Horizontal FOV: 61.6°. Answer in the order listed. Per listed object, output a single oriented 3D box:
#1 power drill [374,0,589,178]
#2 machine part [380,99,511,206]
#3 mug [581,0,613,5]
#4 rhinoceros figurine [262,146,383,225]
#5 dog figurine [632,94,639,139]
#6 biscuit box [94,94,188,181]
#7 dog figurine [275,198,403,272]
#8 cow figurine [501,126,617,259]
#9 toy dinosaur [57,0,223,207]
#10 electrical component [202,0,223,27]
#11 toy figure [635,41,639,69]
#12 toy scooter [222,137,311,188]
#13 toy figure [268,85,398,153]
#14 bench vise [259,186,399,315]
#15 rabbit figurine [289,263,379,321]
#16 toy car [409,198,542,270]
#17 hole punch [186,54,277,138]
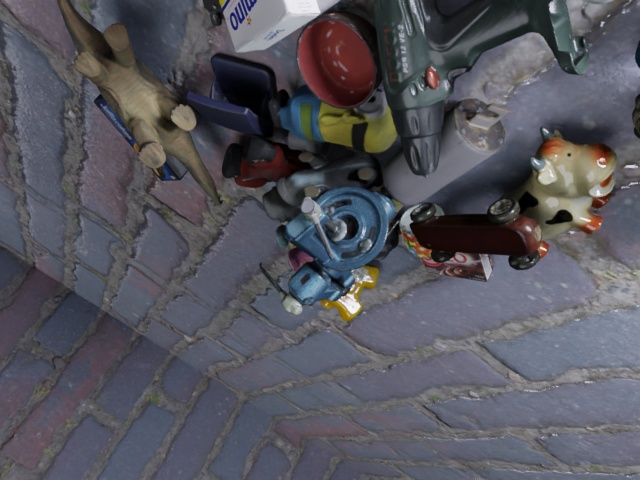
[{"bbox_3d":[0.158,-0.183,0.553,0.207,0.086,0.231,-1,116,44],"label":"power drill"},{"bbox_3d":[0.157,-0.110,0.709,0.079,0.079,0.243,36,149,-10],"label":"machine part"},{"bbox_3d":[0.232,-0.241,0.414,0.081,0.107,0.109,29,152,-2],"label":"mug"},{"bbox_3d":[0.001,-0.086,0.821,0.190,0.073,0.112,-20,165,6],"label":"rhinoceros figurine"},{"bbox_3d":[0.405,-0.077,0.544,0.191,0.121,0.172,32,150,26],"label":"dog figurine"},{"bbox_3d":[-0.324,-0.201,1.006,0.063,0.059,0.202,3,141,38],"label":"biscuit box"},{"bbox_3d":[0.037,-0.034,0.914,0.219,0.192,0.108,-14,136,4],"label":"dog figurine"},{"bbox_3d":[0.288,-0.060,0.669,0.127,0.085,0.195,30,155,-3],"label":"cow figurine"},{"bbox_3d":[-0.268,-0.202,0.856,0.199,0.105,0.470,47,169,53],"label":"toy dinosaur"},{"bbox_3d":[-0.128,-0.317,0.696,0.063,0.021,0.093,20,149,18],"label":"electrical component"},{"bbox_3d":[0.326,-0.204,0.442,0.064,0.058,0.154,6,147,-3],"label":"toy figure"},{"bbox_3d":[-0.080,-0.123,0.894,0.135,0.075,0.184,11,174,-25],"label":"toy scooter"},{"bbox_3d":[0.022,-0.169,0.736,0.180,0.082,0.089,8,155,25],"label":"toy figure"},{"bbox_3d":[0.005,0.006,0.733,0.129,0.224,0.240,56,-173,21],"label":"bench vise"},{"bbox_3d":[0.021,0.091,1.100,0.162,0.122,0.173,22,169,-1],"label":"rabbit figurine"},{"bbox_3d":[0.203,-0.011,0.722,0.202,0.053,0.089,3,133,57],"label":"toy car"},{"bbox_3d":[-0.127,-0.200,0.812,0.142,0.092,0.115,16,151,16],"label":"hole punch"}]
